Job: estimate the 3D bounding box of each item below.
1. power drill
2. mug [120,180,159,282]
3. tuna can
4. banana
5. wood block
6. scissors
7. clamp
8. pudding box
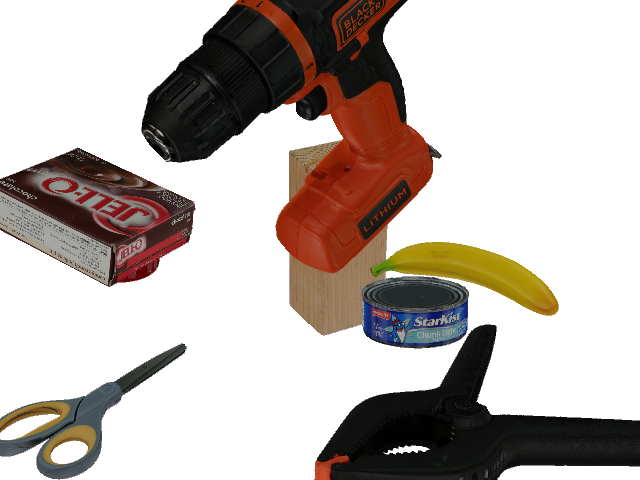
[{"bbox_3d":[-0.003,-0.064,0.570,0.057,0.184,0.187,36,-22,29],"label":"power drill"},{"bbox_3d":[-0.203,-0.015,1.091,0.093,0.081,0.117,5,26,1],"label":"mug"},{"bbox_3d":[0.075,0.057,0.853,0.086,0.034,0.086,-1,15,0],"label":"tuna can"},{"bbox_3d":[0.155,0.035,1.103,0.198,0.069,0.037,10,-40,24],"label":"banana"},{"bbox_3d":[0.020,-0.004,1.271,0.090,0.206,0.090,-14,30,-26],"label":"wood block"},{"bbox_3d":[-0.169,0.139,0.871,0.201,0.016,0.096,-18,37,-36],"label":"scissors"},{"bbox_3d":[0.080,0.106,0.627,0.209,0.036,0.165,-10,24,-27],"label":"clamp"},{"bbox_3d":[-0.159,-0.019,0.745,0.114,0.039,0.089,23,29,22],"label":"pudding box"}]
